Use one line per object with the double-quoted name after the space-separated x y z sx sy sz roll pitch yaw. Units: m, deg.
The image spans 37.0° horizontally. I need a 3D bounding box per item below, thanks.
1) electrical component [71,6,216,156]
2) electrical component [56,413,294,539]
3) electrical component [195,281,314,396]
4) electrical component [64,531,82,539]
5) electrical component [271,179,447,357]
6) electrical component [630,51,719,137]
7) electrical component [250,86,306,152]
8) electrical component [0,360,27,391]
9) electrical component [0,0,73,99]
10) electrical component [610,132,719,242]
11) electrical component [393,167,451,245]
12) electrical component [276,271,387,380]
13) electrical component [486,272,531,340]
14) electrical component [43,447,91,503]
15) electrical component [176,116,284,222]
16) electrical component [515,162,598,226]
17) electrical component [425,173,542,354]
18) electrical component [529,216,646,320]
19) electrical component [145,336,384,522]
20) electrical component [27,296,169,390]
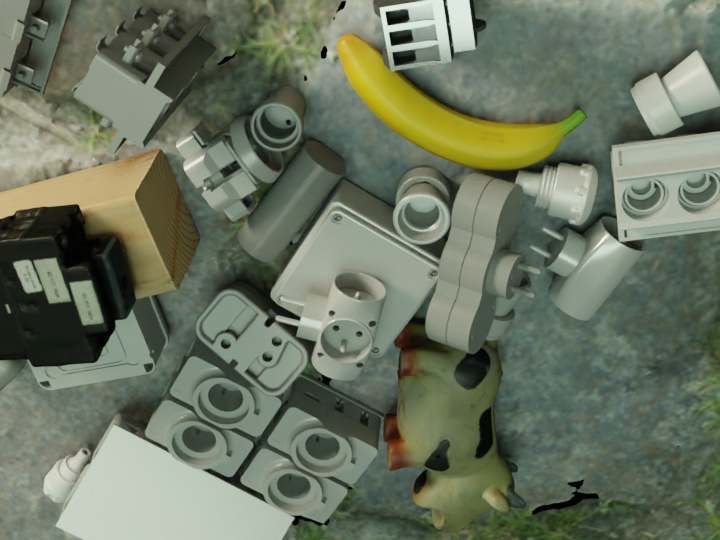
-0.156 -0.144 0.783 0.063 0.121 0.078 33 117 -10 "electrical component"
-0.171 0.224 1.004 0.186 0.060 0.105 30 92 -11 "electrical component"
-0.088 0.056 0.915 0.095 0.059 0.053 41 98 -2 "electrical component"
-0.257 0.244 1.057 0.055 0.045 0.045 -14 117 14 "electrical component"
0.000 0.000 0.886 0.109 0.056 0.108 30 118 -11 "electrical component"
0.234 -0.129 0.795 0.055 0.045 0.045 -27 113 20 "electrical component"
-0.061 -0.118 0.831 0.040 0.046 0.040 2 120 4 "electrical component"
-0.345 0.063 0.958 0.059 0.053 0.095 -39 109 24 "electrical component"
-0.261 -0.193 0.798 0.079 0.063 0.121 23 119 -8 "electrical component"
0.254 -0.070 0.816 0.121 0.063 0.078 -7 118 9 "electrical component"
0.050 -0.052 0.852 0.045 0.055 0.045 2 119 4 "electrical component"
-0.027 0.040 0.851 0.079 0.044 0.077 15 120 -3 "electrical component"
0.111 0.025 0.895 0.045 0.045 0.055 20 119 -6 "electrical component"
-0.279 0.195 1.037 0.035 0.035 0.061 33 115 -13 "electrical component"
-0.098 -0.085 0.847 0.057 0.058 0.078 -29 108 21 "electrical component"
0.153 -0.064 0.842 0.062 0.048 0.048 13 120 8 "electrical component"
0.104 0.000 0.834 0.074 0.052 0.138 19 105 24 "electrical component"
0.176 -0.009 0.870 0.079 0.043 0.077 27 120 -8 "electrical component"
-0.087 0.143 0.973 0.186 0.060 0.105 28 118 -10 "electrical component"
-0.232 0.051 0.938 0.113 0.057 0.078 -10 118 11 "electrical component"
